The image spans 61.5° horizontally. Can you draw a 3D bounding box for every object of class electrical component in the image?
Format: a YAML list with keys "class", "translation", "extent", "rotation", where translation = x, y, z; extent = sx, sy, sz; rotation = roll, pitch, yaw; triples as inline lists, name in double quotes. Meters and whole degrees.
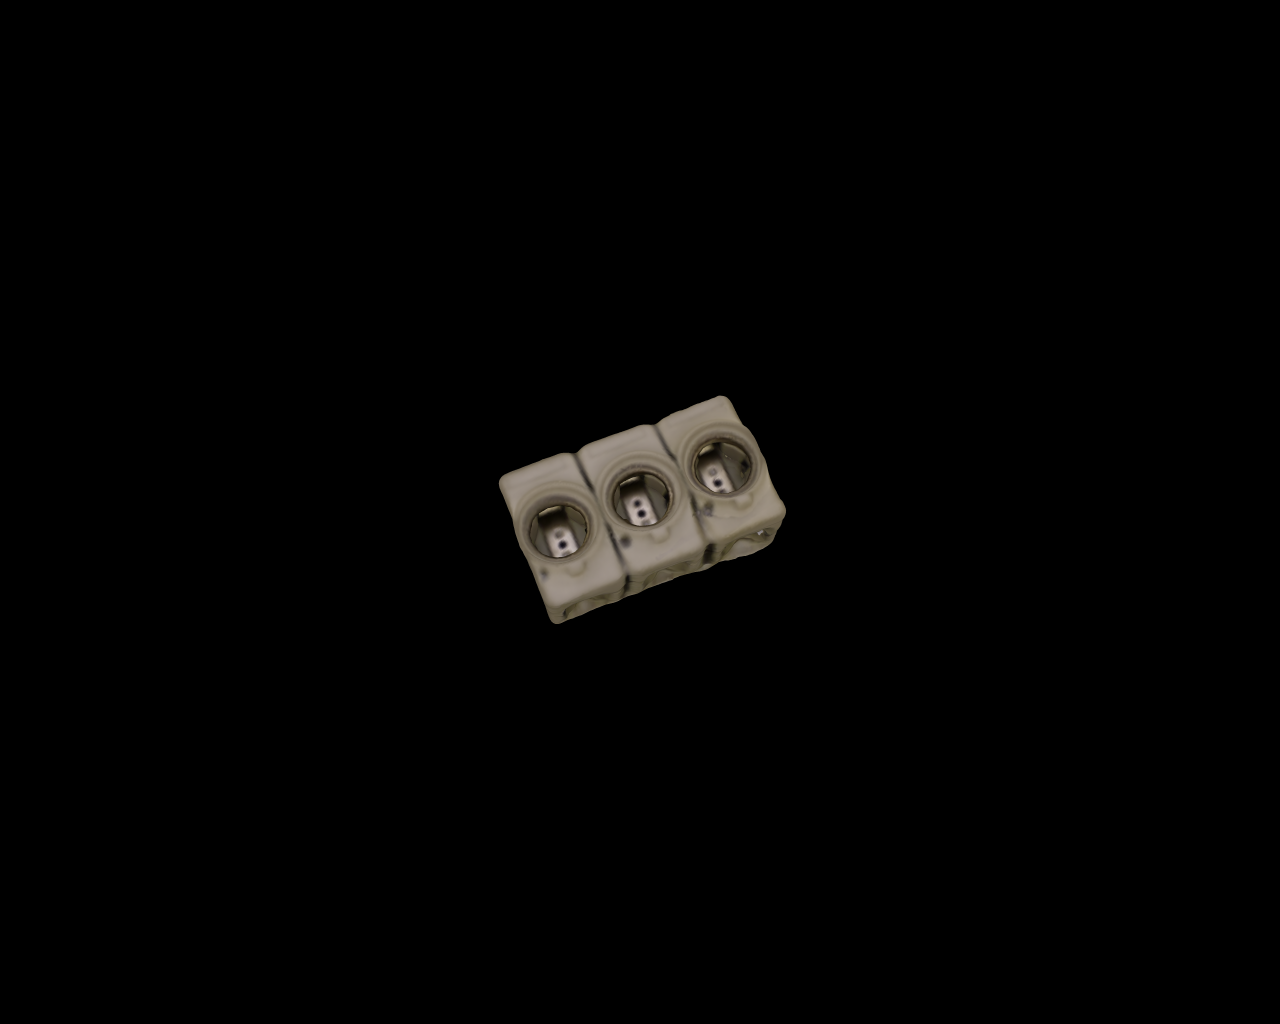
- class: "electrical component"
  translation: [0.001, -0.003, 0.650]
  extent: [0.150, 0.089, 0.061]
  rotation: [-21, -18, -7]
